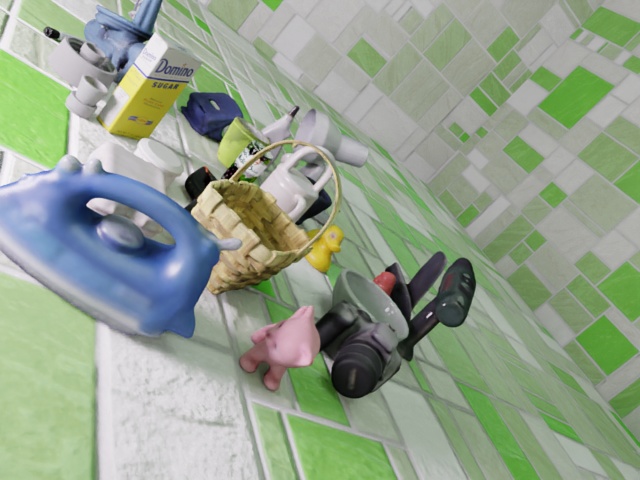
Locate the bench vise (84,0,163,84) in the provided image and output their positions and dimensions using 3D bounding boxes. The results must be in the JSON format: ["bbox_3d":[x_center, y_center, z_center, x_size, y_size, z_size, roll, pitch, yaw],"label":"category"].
[{"bbox_3d":[-0.347,-0.420,1.133,0.207,0.219,0.122,44,17,3],"label":"bench vise"}]

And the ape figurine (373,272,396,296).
[{"bbox_3d":[0.119,0.101,1.176,0.078,0.092,0.076,17,31,-56],"label":"ape figurine"}]

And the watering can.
[{"bbox_3d":[-0.054,-0.107,1.104,0.101,0.194,0.172,21,28,-52],"label":"watering can"}]

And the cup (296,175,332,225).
[{"bbox_3d":[-0.035,-0.074,1.235,0.092,0.095,0.117,39,17,-15],"label":"cup"}]

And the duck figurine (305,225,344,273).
[{"bbox_3d":[0.011,0.004,1.171,0.078,0.086,0.104,31,21,-35],"label":"duck figurine"}]

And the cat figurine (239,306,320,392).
[{"bbox_3d":[-0.037,0.125,0.721,0.067,0.117,0.128,41,17,-8],"label":"cat figurine"}]

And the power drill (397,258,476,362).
[{"bbox_3d":[0.226,0.136,1.139,0.076,0.208,0.230,43,17,-3],"label":"power drill"}]

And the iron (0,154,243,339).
[{"bbox_3d":[-0.214,-0.010,0.599,0.259,0.141,0.118,36,18,-24],"label":"iron"}]

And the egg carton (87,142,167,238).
[{"bbox_3d":[-0.257,-0.064,0.752,0.108,0.069,0.150,31,21,-35],"label":"egg carton"}]

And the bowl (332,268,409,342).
[{"bbox_3d":[0.077,0.134,1.033,0.168,0.074,0.167,39,17,-15],"label":"bowl"}]

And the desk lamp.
[{"bbox_3d":[0.001,-0.179,1.363,0.204,0.213,0.117,34,19,-29],"label":"desk lamp"}]

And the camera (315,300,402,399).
[{"bbox_3d":[0.056,0.167,0.864,0.143,0.100,0.137,45,17,4],"label":"camera"}]

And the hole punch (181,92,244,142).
[{"bbox_3d":[-0.239,-0.285,1.279,0.101,0.091,0.108,17,32,-56],"label":"hole punch"}]

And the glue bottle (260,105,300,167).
[{"bbox_3d":[-0.106,-0.251,1.361,0.078,0.173,0.037,35,19,-27],"label":"glue bottle"}]

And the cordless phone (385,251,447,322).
[{"bbox_3d":[0.205,0.085,1.251,0.094,0.185,0.147,37,18,-21],"label":"cordless phone"}]
